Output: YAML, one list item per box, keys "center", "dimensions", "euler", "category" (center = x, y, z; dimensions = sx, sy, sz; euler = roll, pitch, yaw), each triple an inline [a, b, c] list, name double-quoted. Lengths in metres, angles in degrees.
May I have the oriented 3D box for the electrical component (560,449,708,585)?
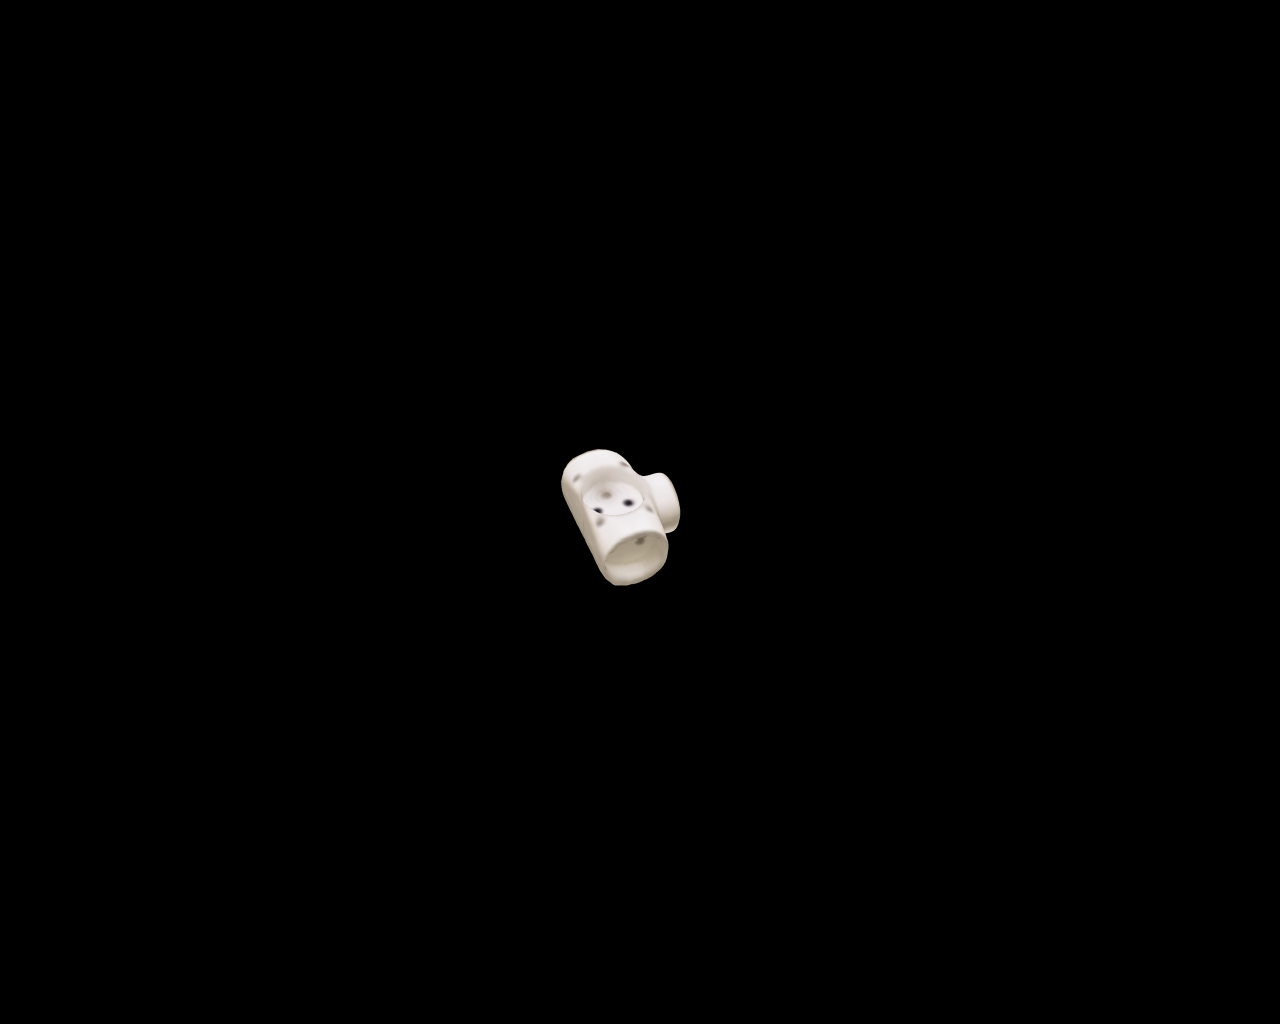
- center: [0.001, -0.003, 0.650]
  dimensions: [0.079, 0.044, 0.077]
  euler: [-15, 47, -15]
  category: "electrical component"
